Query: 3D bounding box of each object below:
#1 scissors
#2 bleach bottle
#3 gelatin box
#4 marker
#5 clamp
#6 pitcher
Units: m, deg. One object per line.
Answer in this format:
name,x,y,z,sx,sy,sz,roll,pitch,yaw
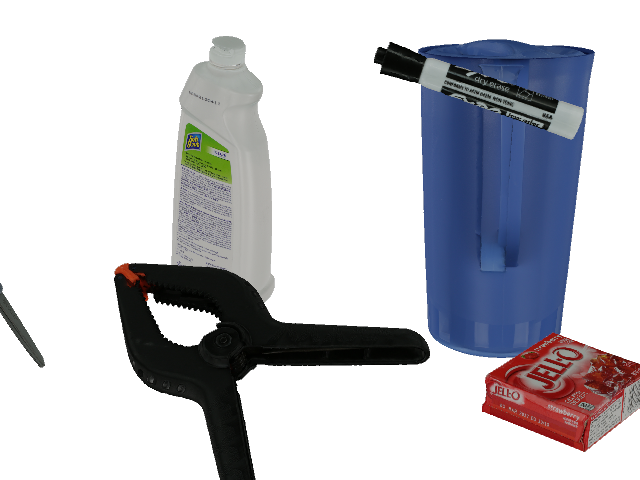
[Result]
scissors,-0.332,0.030,1.085,0.016,0.201,0.096,-26,27,23
bleach bottle,-0.085,-0.061,0.980,0.103,0.251,0.068,20,33,21
gelatin box,0.158,0.094,0.683,0.073,0.030,0.089,19,26,37
marker,0.088,-0.086,0.604,0.121,0.020,0.020,20,2,5
clamp,-0.047,0.069,0.677,0.164,0.036,0.210,-38,56,-21
pitcher,0.139,-0.033,0.837,0.149,0.243,0.145,-10,18,-34
